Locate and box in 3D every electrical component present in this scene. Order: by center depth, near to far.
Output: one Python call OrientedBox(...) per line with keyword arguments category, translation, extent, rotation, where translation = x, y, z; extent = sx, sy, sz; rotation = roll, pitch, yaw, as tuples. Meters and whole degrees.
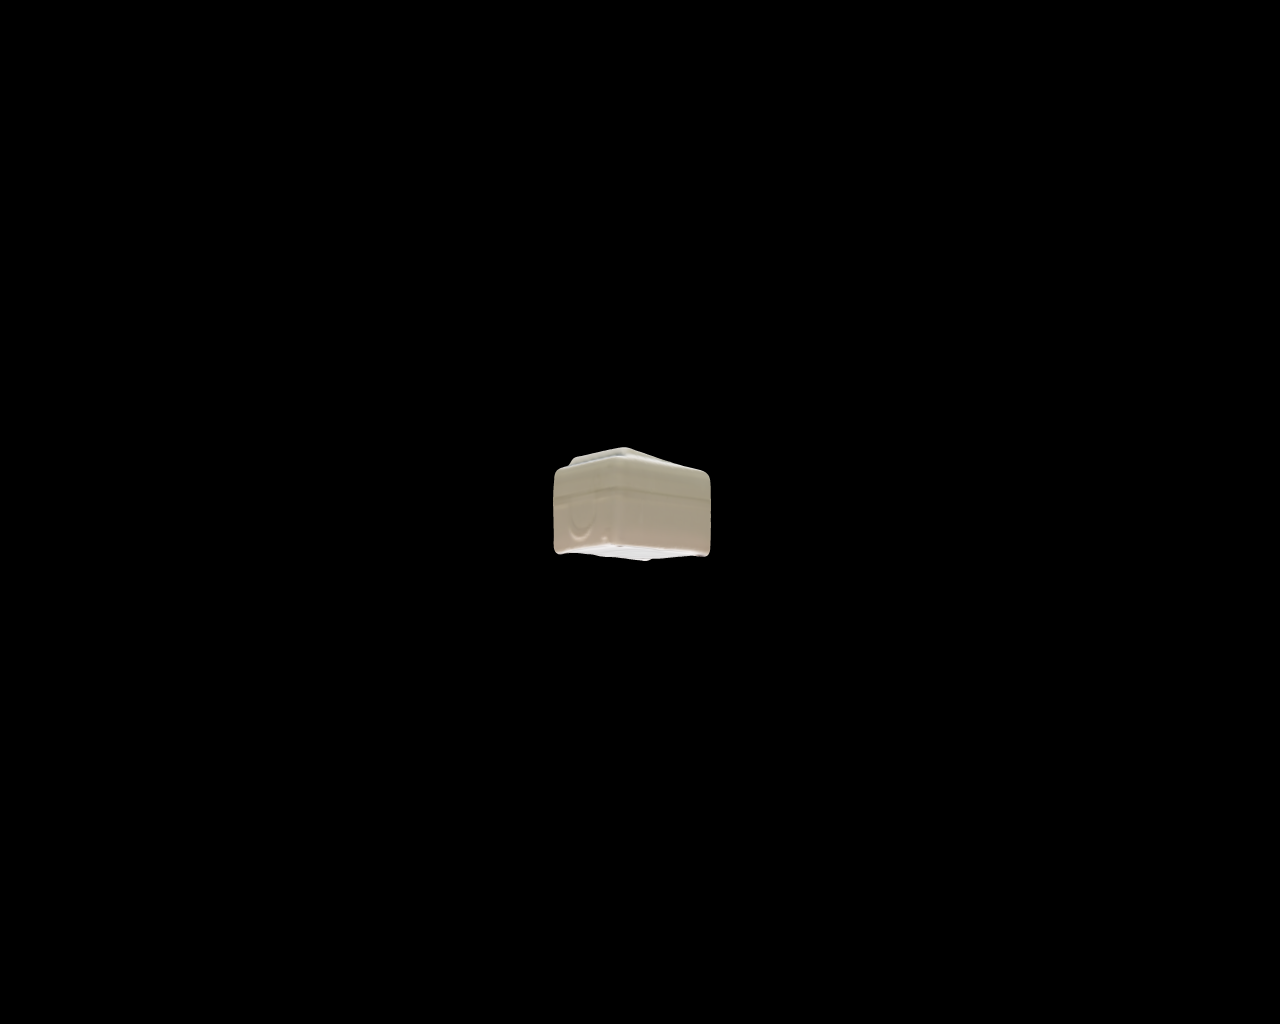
OrientedBox(category="electrical component", translation=(0.001, -0.003, 0.650), extent=(0.096, 0.061, 0.061), rotation=(8, -11, -43))
